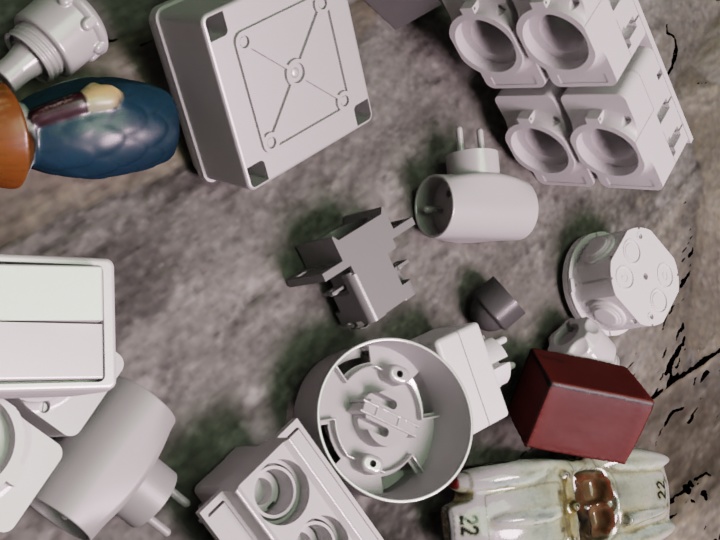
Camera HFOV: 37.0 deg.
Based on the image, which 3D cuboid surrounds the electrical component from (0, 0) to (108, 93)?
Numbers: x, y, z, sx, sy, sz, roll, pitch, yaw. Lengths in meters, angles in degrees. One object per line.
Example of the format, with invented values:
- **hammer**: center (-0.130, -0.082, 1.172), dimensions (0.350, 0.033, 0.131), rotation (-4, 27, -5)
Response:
- **electrical component**: center (-0.173, -0.122, 0.588), dimensions (0.048, 0.048, 0.062), rotation (49, 66, -17)

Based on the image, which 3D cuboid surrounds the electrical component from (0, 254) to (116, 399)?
- **electrical component**: center (-0.162, 0.026, 0.481), dimensions (0.096, 0.061, 0.061), rotation (3, 80, -34)

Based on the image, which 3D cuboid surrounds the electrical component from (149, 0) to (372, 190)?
- **electrical component**: center (-0.056, -0.119, 0.636), dimensions (0.109, 0.056, 0.108), rotation (-35, 126, -33)

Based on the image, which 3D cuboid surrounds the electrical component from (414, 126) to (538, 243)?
- **electrical component**: center (0.079, -0.060, 0.747), dimensions (0.077, 0.044, 0.079), rotation (0, 82, -34)

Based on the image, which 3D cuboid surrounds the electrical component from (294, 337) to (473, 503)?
- **electrical component**: center (0.012, 0.092, 0.661), dimensions (0.099, 0.064, 0.099), rotation (7, 78, -33)

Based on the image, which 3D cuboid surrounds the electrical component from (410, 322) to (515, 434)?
- **electrical component**: center (0.074, 0.067, 0.719), dimensions (0.077, 0.047, 0.065), rotation (-21, 94, -35)

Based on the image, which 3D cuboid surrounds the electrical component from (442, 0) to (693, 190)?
- **electrical component**: center (0.141, -0.136, 0.734), dimensions (0.060, 0.105, 0.186), rotation (-56, 131, -25)

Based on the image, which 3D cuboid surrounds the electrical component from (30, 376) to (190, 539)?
- **electrical component**: center (-0.126, 0.111, 0.577), dimensions (0.079, 0.043, 0.077), rotation (45, 60, -20)

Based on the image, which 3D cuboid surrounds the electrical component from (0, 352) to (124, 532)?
- **electrical component**: center (-0.220, 0.032, 0.517), dimensions (0.186, 0.060, 0.105), rotation (42, 61, -21)

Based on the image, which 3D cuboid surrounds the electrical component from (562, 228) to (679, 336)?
- **electrical component**: center (0.196, 0.008, 0.810), dimensions (0.080, 0.051, 0.080), rotation (7, 78, -33)

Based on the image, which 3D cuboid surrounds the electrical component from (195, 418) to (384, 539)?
- **electrical component**: center (-0.036, 0.158, 0.617), dimensions (0.079, 0.063, 0.121), rotation (-42, 105, -32)

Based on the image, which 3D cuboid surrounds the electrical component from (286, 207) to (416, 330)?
- **electrical component**: center (0.000, 0.000, 0.684), dimensions (0.081, 0.042, 0.063), rotation (-32, 102, -33)

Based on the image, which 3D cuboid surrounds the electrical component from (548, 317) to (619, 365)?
- **electrical component**: center (0.169, 0.067, 0.786), dimensions (0.062, 0.043, 0.043), rotation (46, 60, -20)
